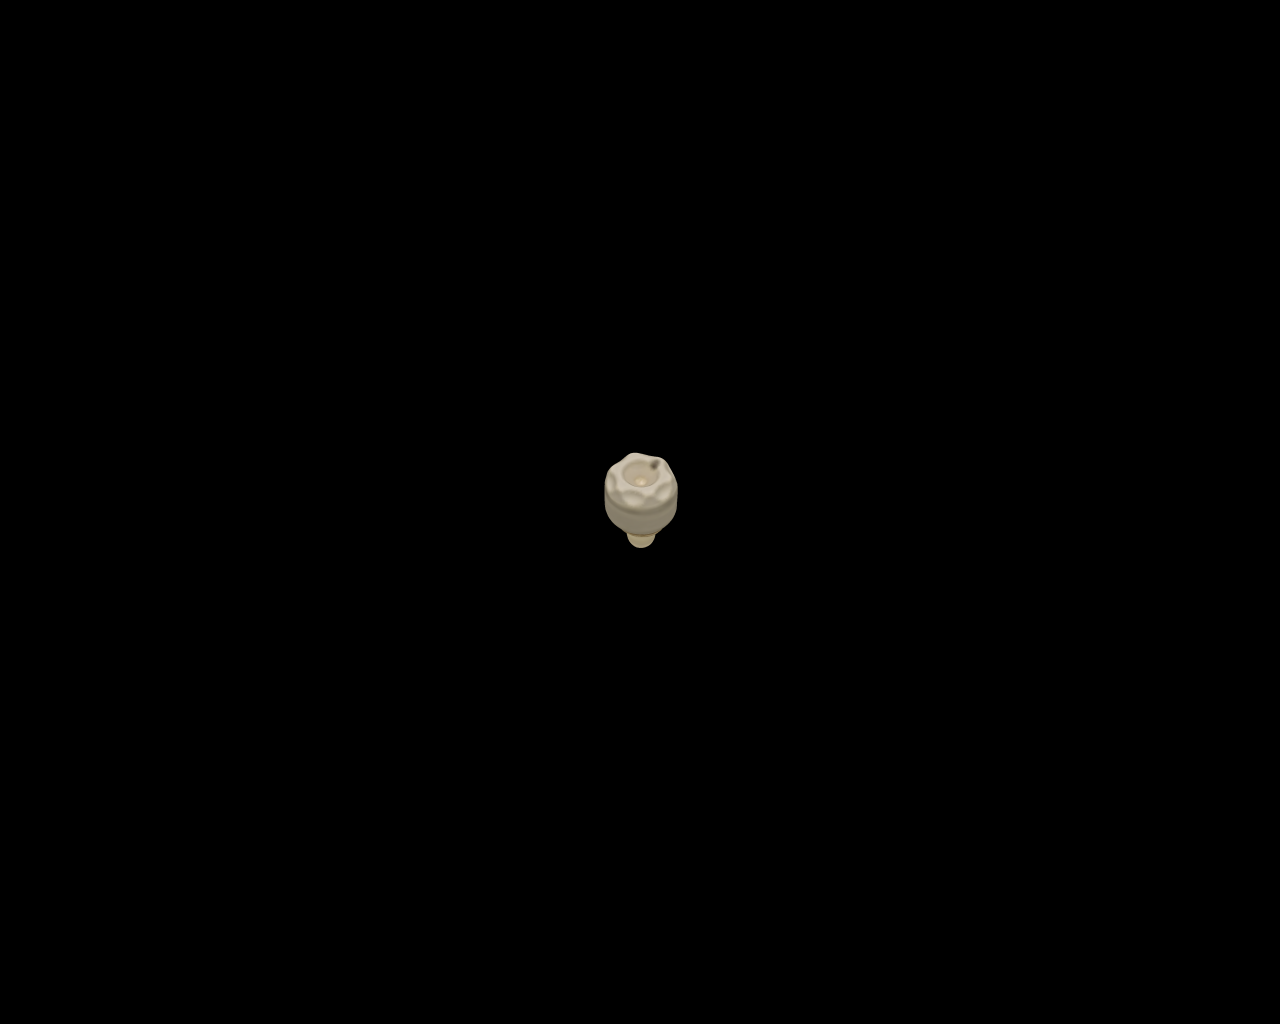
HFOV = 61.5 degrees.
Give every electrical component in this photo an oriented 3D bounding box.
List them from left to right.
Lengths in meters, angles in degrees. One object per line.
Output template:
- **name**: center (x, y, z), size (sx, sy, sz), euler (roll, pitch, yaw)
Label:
- **electrical component**: center (0.001, -0.003, 0.650), size (0.043, 0.043, 0.062), euler (0, -43, 0)
